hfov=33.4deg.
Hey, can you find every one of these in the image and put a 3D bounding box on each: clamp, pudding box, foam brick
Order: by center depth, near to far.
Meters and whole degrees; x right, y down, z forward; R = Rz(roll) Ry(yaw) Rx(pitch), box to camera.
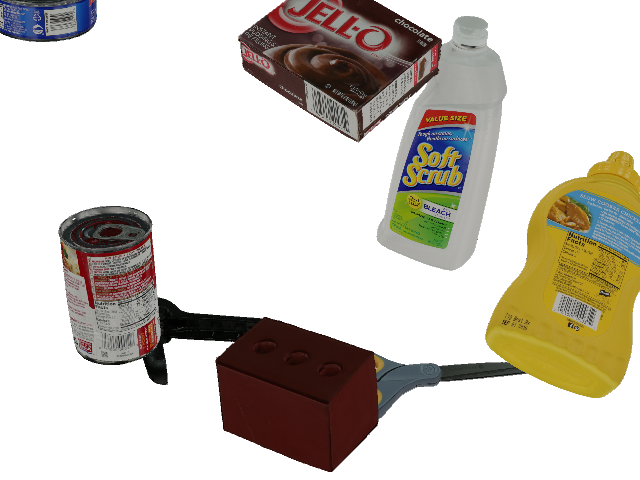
[{"bbox_3d":[-0.013,0.087,0.609,0.078,0.051,0.052,15,33,28],"label":"foam brick"},{"bbox_3d":[0.013,-0.129,0.742,0.114,0.090,0.039,37,-25,23],"label":"pudding box"},{"bbox_3d":[-0.173,0.093,1.099,0.210,0.036,0.164,13,19,31],"label":"clamp"}]

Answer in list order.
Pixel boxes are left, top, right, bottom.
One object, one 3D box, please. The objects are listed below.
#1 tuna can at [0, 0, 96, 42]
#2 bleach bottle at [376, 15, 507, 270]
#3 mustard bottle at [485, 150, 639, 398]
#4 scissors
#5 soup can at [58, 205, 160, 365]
[{"bbox_3d":[-0.220,-0.189,0.843,0.086,0.034,0.086,4,35,-3],"label":"tuna can"},{"bbox_3d":[0.118,-0.095,1.017,0.103,0.251,0.068,23,40,22],"label":"bleach bottle"},{"bbox_3d":[0.194,0.012,0.774,0.096,0.191,0.058,25,-28,4],"label":"mustard bottle"},{"bbox_3d":[0.081,0.124,0.885,0.202,0.016,0.096,6,39,5],"label":"scissors"},{"bbox_3d":[-0.157,0.034,0.804,0.068,0.102,0.068,0,28,0],"label":"soup can"}]
